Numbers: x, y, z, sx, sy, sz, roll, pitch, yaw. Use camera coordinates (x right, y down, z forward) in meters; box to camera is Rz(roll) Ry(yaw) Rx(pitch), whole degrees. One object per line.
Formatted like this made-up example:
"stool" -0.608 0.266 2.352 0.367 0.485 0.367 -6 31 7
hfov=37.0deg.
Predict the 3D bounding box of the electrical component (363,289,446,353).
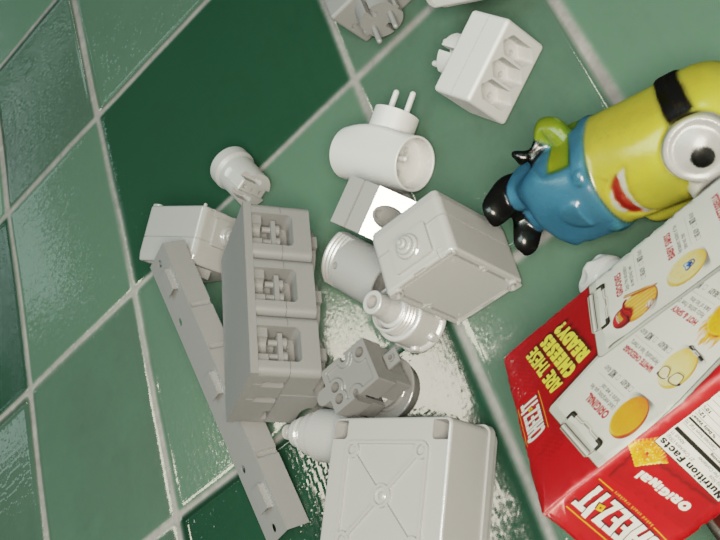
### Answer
"electrical component" 0.029 0.031 0.776 0.048 0.062 0.048 -18 61 38

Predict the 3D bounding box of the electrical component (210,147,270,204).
"electrical component" -0.107 -0.083 0.969 0.040 0.040 0.046 -54 51 13

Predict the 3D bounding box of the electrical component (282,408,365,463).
"electrical component" -0.028 0.124 0.807 0.078 0.040 0.040 -3 72 43

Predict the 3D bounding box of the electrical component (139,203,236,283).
"electrical component" -0.143 -0.021 0.961 0.096 0.062 0.061 3 76 44

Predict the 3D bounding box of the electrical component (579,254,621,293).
"electrical component" 0.169 0.013 0.670 0.061 0.035 0.035 22 89 44

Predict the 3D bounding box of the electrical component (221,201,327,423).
"electrical component" -0.068 0.035 0.846 0.089 0.062 0.150 120 150 -53

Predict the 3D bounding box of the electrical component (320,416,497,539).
"electrical component" 0.032 0.156 0.726 0.109 0.056 0.108 -8 68 42

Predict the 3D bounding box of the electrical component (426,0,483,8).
"electrical component" 0.078 -0.261 0.807 0.078 0.113 0.057 1 31 44

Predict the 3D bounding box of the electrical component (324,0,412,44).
"electrical component" 0.013 -0.222 0.904 0.066 0.047 0.076 -39 51 26

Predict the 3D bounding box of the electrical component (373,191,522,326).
"electrical component" 0.055 -0.012 0.743 0.062 0.096 0.061 -36 51 28

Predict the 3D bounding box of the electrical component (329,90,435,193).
"electrical component" 0.023 -0.105 0.851 0.077 0.043 0.079 16 85 46

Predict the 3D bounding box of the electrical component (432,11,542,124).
"electrical component" 0.084 -0.156 0.810 0.077 0.047 0.065 30 95 46

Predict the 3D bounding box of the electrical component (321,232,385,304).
"electrical component" 0.000 0.000 0.829 0.081 0.043 0.043 29 94 46

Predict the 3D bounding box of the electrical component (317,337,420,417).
"electrical component" 0.011 0.082 0.777 0.066 0.055 0.048 -42 49 23
